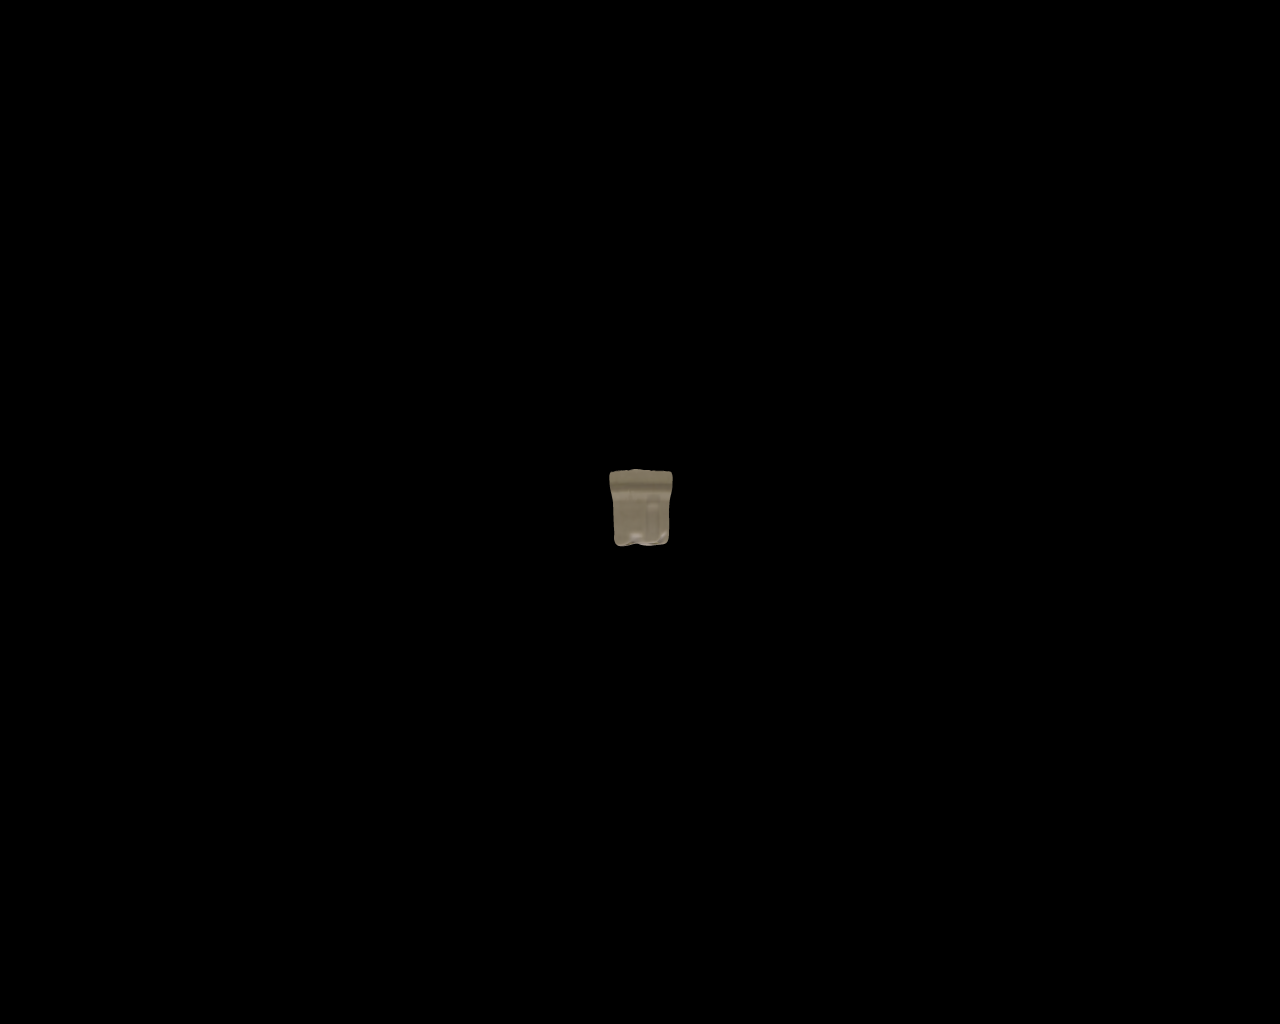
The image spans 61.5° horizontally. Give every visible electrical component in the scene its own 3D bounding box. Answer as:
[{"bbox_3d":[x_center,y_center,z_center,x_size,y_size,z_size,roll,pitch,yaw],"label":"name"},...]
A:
[{"bbox_3d":[0.001,-0.003,0.650,0.040,0.046,0.040,0,0,0],"label":"electrical component"}]
